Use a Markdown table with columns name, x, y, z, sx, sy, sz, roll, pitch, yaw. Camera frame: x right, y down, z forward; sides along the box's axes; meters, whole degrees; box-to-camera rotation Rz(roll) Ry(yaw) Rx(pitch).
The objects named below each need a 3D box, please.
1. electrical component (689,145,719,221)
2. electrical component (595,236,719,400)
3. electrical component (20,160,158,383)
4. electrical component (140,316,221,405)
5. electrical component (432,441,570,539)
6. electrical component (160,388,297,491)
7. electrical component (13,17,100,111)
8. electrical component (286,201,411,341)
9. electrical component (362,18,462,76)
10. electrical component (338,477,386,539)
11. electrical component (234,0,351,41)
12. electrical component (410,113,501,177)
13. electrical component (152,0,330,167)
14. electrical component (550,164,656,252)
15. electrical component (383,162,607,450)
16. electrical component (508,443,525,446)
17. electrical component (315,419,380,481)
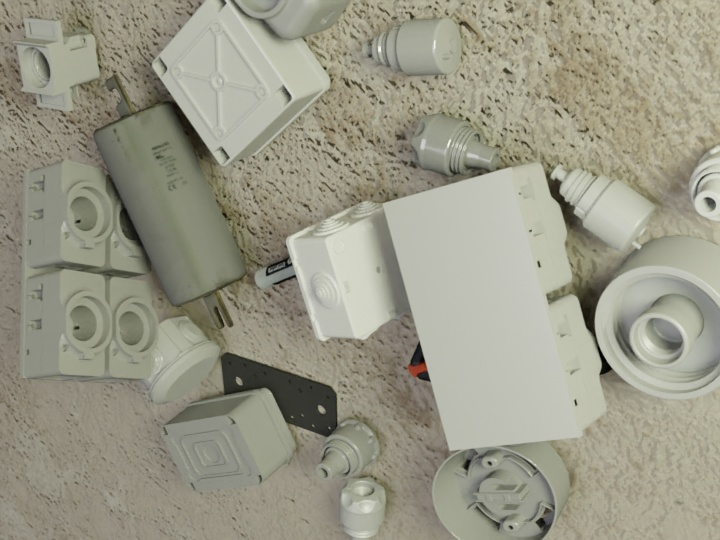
| name | x | y | z | sx | sy | sz | roll | pitch | yaw |
| --- | --- | --- | --- | --- | --- | --- | --- | --- | --- |
| electrical component | 0.230 | -0.051 | 0.683 | 0.048 | 0.062 | 0.048 | 15 | 119 | 29 |
| electrical component | 0.214 | 0.037 | 0.736 | 0.108 | 0.060 | 0.108 | 15 | 119 | 29 |
| electrical component | -0.241 | 0.004 | 0.966 | 0.060 | 0.105 | 0.186 | -10 | 77 | 35 |
| electrical component | -0.177 | 0.086 | 1.024 | 0.051 | 0.080 | 0.080 | 46 | 130 | 15 |
| electrical component | 0.116 | 0.176 | 0.868 | 0.099 | 0.064 | 0.099 | 16 | 119 | 30 |
| electrical component | -0.126 | 0.163 | 1.034 | 0.113 | 0.057 | 0.078 | -15 | 104 | 40 |
| electrical component | -0.272 | -0.189 | 0.972 | 0.042 | 0.064 | 0.081 | 13 | 118 | 29 |
| electrical component | 0.000 | 0.000 | 0.847 | 0.048 | 0.100 | 0.099 | -1 | 111 | 49 |
| electrical component | 0.037 | -0.161 | 0.782 | 0.078 | 0.040 | 0.040 | 5 | 114 | 34 |
| electrical component | 0.001 | 0.224 | 0.985 | 0.043 | 0.043 | 0.062 | 19 | 122 | 27 |
| electrical component | -0.060 | -0.222 | 0.810 | 0.095 | 0.059 | 0.053 | 49 | 130 | 7 |
| electrical component | 0.072 | -0.089 | 0.790 | 0.062 | 0.043 | 0.043 | 21 | 121 | 25 |
| electrical component | -0.097 | -0.158 | 0.867 | 0.109 | 0.056 | 0.108 | -36 | 88 | 40 |
| electrical component | 0.167 | -0.046 | 0.744 | 0.078 | 0.040 | 0.040 | 38 | 128 | 15 |
| electrical component | 0.099 | 0.026 | 0.769 | 0.105 | 0.060 | 0.186 | -13 | 93 | 37 |
| electrical component | 0.125 | 0.110 | 0.842 | 0.040 | 0.046 | 0.040 | 15 | 119 | 29 |
| electrical component | -0.015 | 0.165 | 0.957 | 0.048 | 0.062 | 0.048 | 15 | 119 | 29 |
